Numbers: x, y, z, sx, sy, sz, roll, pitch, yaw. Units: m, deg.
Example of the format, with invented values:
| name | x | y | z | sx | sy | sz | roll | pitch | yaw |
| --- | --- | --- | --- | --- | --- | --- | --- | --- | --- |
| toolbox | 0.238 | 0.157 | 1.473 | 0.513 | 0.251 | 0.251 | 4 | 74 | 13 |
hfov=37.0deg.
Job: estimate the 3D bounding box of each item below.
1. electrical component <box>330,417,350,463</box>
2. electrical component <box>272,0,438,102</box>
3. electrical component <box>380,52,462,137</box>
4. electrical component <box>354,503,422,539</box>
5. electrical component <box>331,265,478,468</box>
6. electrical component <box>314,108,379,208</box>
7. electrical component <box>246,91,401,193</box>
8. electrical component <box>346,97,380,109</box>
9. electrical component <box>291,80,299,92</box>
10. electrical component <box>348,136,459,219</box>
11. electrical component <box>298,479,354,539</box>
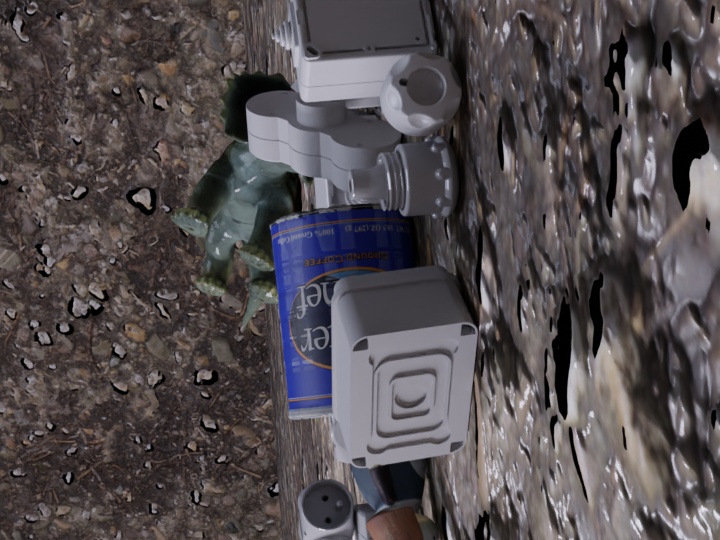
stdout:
| name | x | y | z | sx | sy | sz | roll | pitch | yaw |
| --- | --- | --- | --- | --- | --- | --- | --- | --- | --- |
| electrical component | -0.007 | 0.149 | 1.037 | 0.079 | 0.044 | 0.077 | -86 | -8 | -77 |
| electrical component | -0.006 | -0.142 | 0.662 | 0.061 | 0.096 | 0.061 | 103 | 160 | -69 |
| electrical component | 0.033 | -0.097 | 0.611 | 0.062 | 0.043 | 0.043 | 146 | 118 | -82 |
| electrical component | 0.025 | 0.231 | 0.882 | 0.083 | 0.047 | 0.075 | 135 | 129 | -80 |
| electrical component | 0.024 | 0.058 | 0.654 | 0.057 | 0.078 | 0.113 | -110 | 16 | -50 |
| electrical component | -0.011 | -0.088 | 0.907 | 0.099 | 0.048 | 0.099 | -134 | 39 | -77 |
| electrical component | -0.029 | -0.112 | 0.803 | 0.138 | 0.052 | 0.073 | 24 | 129 | 34 |
| electrical component | -0.011 | -0.180 | 0.849 | 0.083 | 0.047 | 0.075 | -105 | 12 | -50 |
| electrical component | -0.034 | -0.164 | 0.946 | 0.079 | 0.043 | 0.077 | -49 | 16 | 5 |
| electrical component | 0.025 | -0.052 | 0.627 | 0.048 | 0.062 | 0.048 | 174 | 90 | -82 |
| electrical component | -0.027 | 0.225 | 0.903 | 0.077 | 0.043 | 0.079 | 99 | 164 | -61 |
